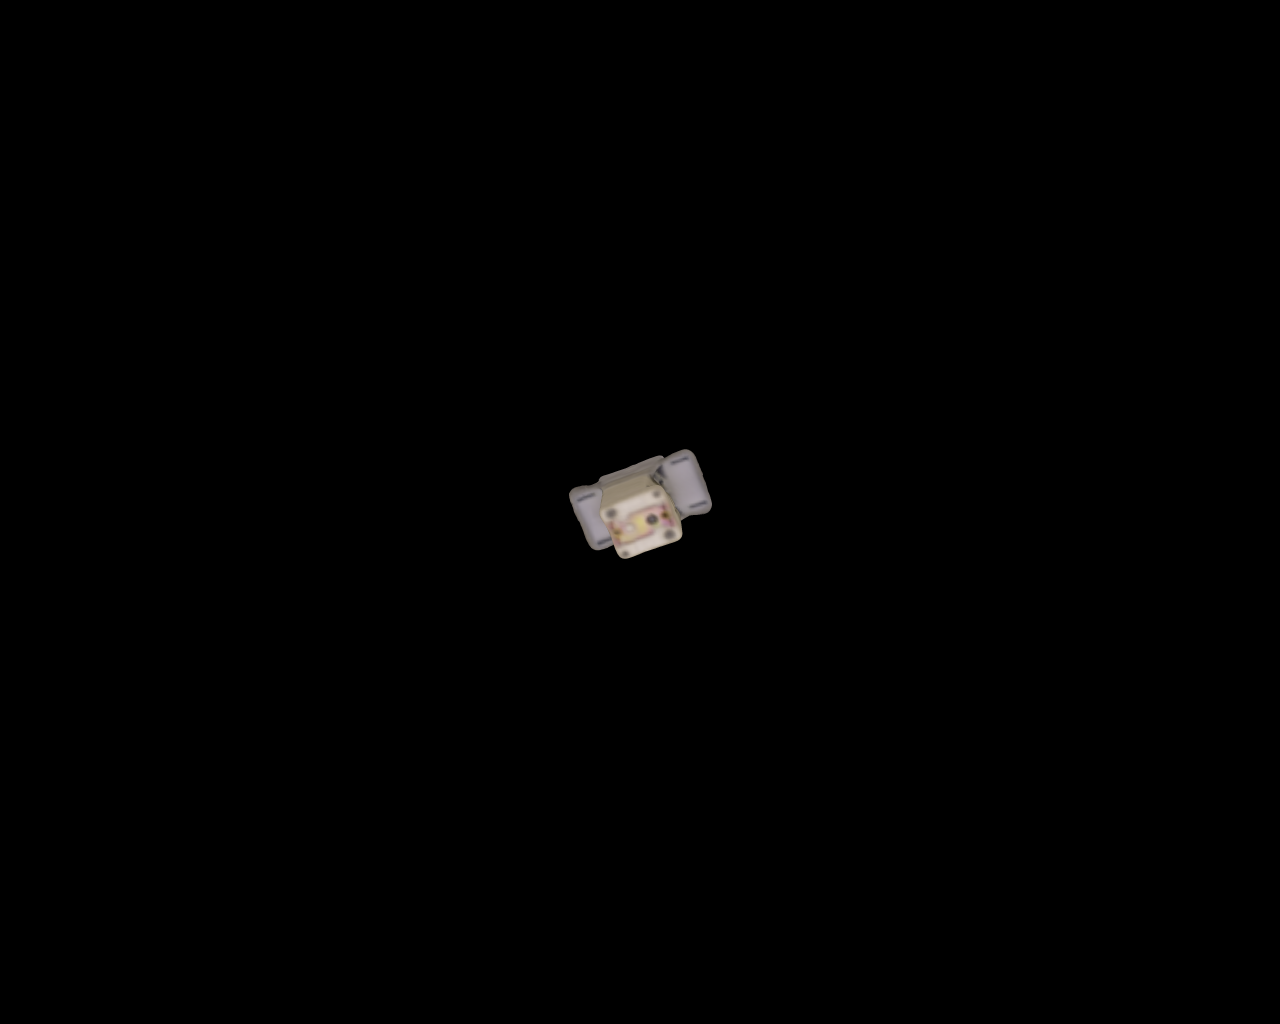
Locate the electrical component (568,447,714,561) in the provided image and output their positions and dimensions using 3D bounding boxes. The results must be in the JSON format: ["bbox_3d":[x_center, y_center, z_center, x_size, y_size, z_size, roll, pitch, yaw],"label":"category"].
[{"bbox_3d":[0.001,-0.003,0.650,0.081,0.042,0.064,-21,18,7],"label":"electrical component"}]
